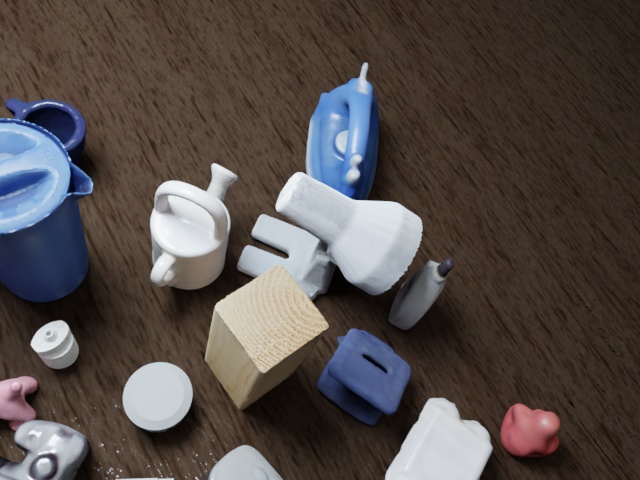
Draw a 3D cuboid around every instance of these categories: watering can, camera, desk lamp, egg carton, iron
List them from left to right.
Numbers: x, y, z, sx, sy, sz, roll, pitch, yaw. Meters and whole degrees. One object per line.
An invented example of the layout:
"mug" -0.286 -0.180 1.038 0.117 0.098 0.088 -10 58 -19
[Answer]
"camera" -0.342 0.252 0.609 0.137 0.100 0.143 25 61 -2
"watering can" -0.165 -0.023 0.738 0.101 0.194 0.173 8 62 -10
"desk lamp" 0.007 0.003 0.760 0.203 0.213 0.118 22 61 -3
"iron" 0.047 -0.140 0.883 0.119 0.141 0.258 9 62 -10
"egg carton" 0.154 0.287 0.740 0.107 0.069 0.150 36 61 5

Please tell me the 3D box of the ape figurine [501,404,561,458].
"ape figurine" 0.293 0.258 0.779 0.076 0.092 0.077 -19 70 -22

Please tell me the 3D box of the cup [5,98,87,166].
"cup" -0.379 -0.138 0.796 0.117 0.095 0.092 33 61 3

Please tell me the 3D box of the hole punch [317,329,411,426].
"hole punch" 0.062 0.174 0.760 0.108 0.091 0.101 34 61 3

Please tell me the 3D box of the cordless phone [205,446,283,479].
"cordless phone" -0.058 0.292 0.616 0.094 0.185 0.147 -39 79 -27

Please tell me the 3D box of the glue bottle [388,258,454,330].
"glue bottle" 0.145 0.064 0.789 0.037 0.173 0.078 25 61 -1

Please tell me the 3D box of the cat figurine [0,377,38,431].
"cat figurine" -0.387 0.177 0.624 0.128 0.117 0.067 -8 66 -18
